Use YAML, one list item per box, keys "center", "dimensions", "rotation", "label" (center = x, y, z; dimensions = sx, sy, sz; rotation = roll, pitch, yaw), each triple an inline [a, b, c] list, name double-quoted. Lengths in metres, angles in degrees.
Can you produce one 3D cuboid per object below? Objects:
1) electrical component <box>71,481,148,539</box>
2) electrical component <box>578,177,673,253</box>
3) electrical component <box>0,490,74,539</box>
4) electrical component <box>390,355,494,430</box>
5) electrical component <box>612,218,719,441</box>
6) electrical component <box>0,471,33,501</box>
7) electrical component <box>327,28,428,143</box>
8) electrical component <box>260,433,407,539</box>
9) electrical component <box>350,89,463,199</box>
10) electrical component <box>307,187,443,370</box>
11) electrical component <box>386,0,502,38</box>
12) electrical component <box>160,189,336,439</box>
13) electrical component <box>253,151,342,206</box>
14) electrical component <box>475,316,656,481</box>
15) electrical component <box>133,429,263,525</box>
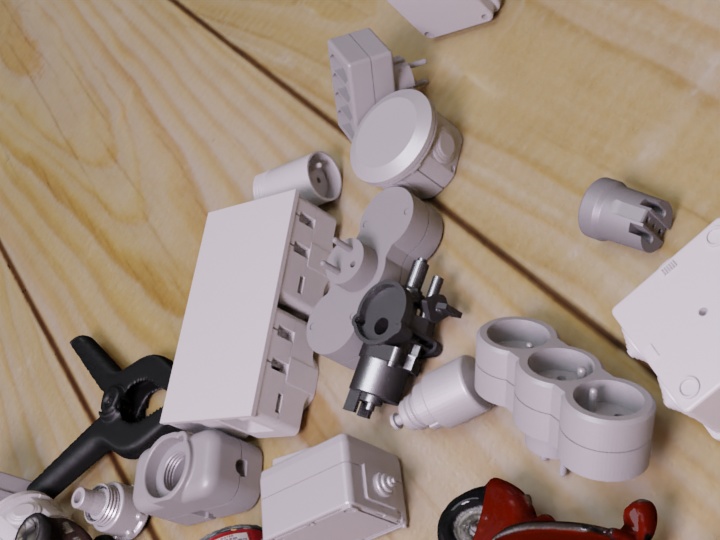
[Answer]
- center: [-0.211, 0.197, 0.899]
  dimensions: [0.048, 0.062, 0.048]
  rotation: [-23, 53, 34]
  label: "electrical component"
- center: [0.168, -0.034, 0.680]
  dimensions: [0.046, 0.040, 0.040]
  rotation: [25, 86, 42]
  label: "electrical component"
- center: [-0.289, 0.238, 0.939]
  dimensions: [0.051, 0.080, 0.080]
  rotation: [20, 82, 43]
  label: "electrical component"
- center: [0.054, 0.087, 0.720]
  dimensions: [0.078, 0.040, 0.040]
  rotation: [-30, 49, 29]
  label: "electrical component"
- center: [0.202, 0.031, 0.601]
  dimensions: [0.100, 0.048, 0.099]
  rotation: [-44, 44, 17]
  label: "electrical component"
- center: [-0.348, 0.237, 0.976]
  dimensions: [0.056, 0.109, 0.108]
  rotation: [-9, 61, 38]
  label: "electrical component"
- center: [0.021, -0.151, 0.873]
  dimensions: [0.076, 0.083, 0.047]
  rotation: [-19, 43, -13]
  label: "electrical component"
- center: [-0.014, 0.150, 0.733]
  dimensions: [0.096, 0.062, 0.061]
  rotation: [-30, 49, 29]
  label: "electrical component"
- center: [0.036, -0.095, 0.835]
  dimensions: [0.080, 0.051, 0.080]
  rotation: [-23, 53, 34]
  label: "electrical component"
- center: [0.000, 0.000, 0.798]
  dimensions: [0.052, 0.074, 0.138]
  rotation: [23, 85, 49]
  label: "electrical component"
- center: [0.056, -0.243, 0.855]
  dimensions: [0.078, 0.113, 0.057]
  rotation: [-7, 60, 42]
  label: "electrical component"
- center: [-0.085, 0.040, 0.868]
  dimensions: [0.105, 0.060, 0.186]
  rotation: [-11, 60, 40]
  label: "electrical component"
- center: [-0.060, -0.069, 0.920]
  dimensions: [0.081, 0.043, 0.043]
  rotation: [-17, 56, 38]
  label: "electrical component"
- center: [0.118, 0.089, 0.647]
  dimensions: [0.138, 0.052, 0.073]
  rotation: [38, 135, 54]
  label: "electrical component"
- center: [-0.131, 0.162, 0.843]
  dimensions: [0.095, 0.059, 0.053]
  rotation: [-22, 54, 35]
  label: "electrical component"
